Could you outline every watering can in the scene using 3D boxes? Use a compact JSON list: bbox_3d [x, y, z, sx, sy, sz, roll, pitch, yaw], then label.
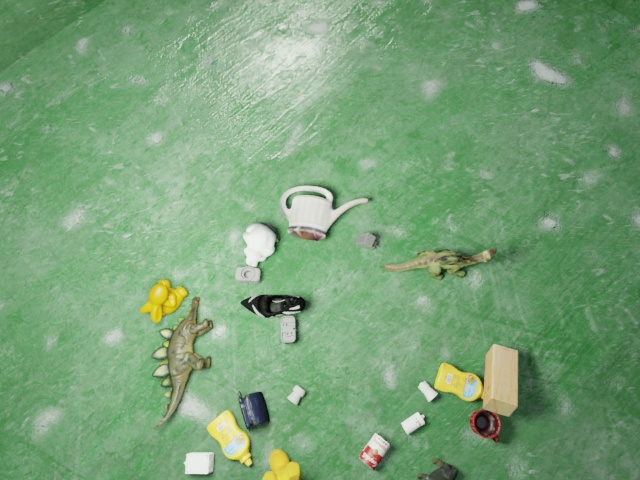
[{"bbox_3d":[0.006,-0.101,2.015,0.348,0.102,0.228,8,72,5],"label":"watering can"}]

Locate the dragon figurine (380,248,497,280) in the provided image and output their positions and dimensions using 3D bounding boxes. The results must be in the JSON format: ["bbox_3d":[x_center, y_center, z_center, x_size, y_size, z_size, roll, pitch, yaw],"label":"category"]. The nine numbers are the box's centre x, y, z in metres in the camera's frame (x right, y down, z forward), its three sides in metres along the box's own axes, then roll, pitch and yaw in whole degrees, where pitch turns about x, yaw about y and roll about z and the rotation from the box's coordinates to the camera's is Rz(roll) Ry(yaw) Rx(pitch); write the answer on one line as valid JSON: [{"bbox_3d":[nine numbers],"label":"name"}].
[{"bbox_3d":[0.436,0.074,1.873,0.410,0.240,0.123,-6,77,-2],"label":"dragon figurine"}]

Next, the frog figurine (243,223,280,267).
[{"bbox_3d":[-0.241,0.017,1.978,0.137,0.121,0.162,38,64,-6],"label":"frog figurine"}]
